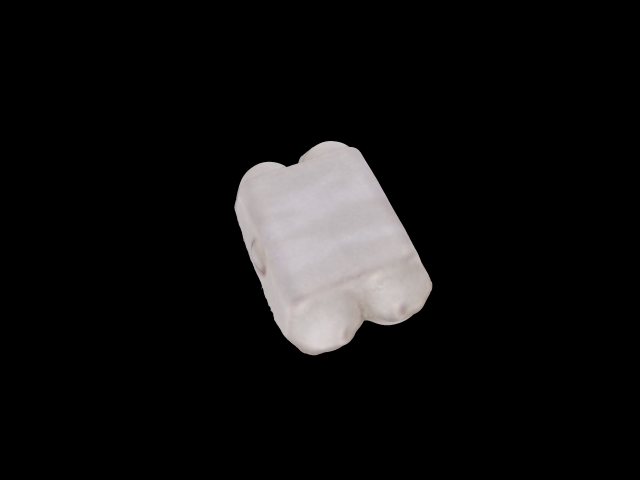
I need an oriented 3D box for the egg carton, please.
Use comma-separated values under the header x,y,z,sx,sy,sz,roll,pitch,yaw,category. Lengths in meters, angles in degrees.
x,y,z,sx,sy,sz,roll,pitch,yaw,category
0.004,0.001,0.400,0.107,0.069,0.150,-21,62,-11,egg carton
